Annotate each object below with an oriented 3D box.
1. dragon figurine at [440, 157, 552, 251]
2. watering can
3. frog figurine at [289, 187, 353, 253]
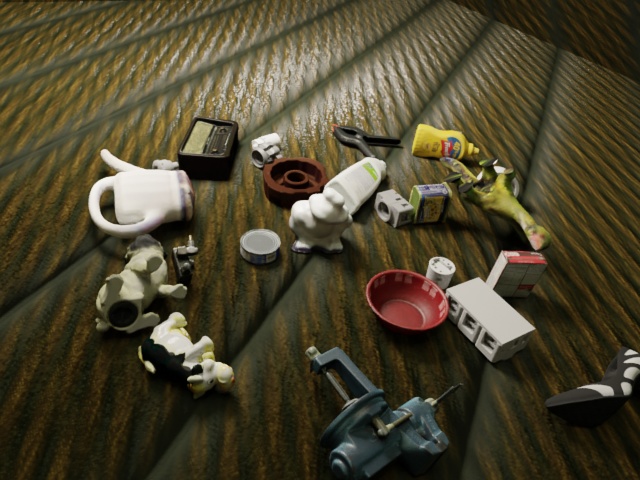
[{"bbox_3d":[0.422,-0.079,1.232,0.121,0.240,0.416,-37,18,9],"label":"dragon figurine"},{"bbox_3d":[-0.406,-0.123,1.181,0.225,0.101,0.355,-5,40,-18],"label":"watering can"},{"bbox_3d":[0.003,-0.057,1.129,0.137,0.156,0.125,15,36,9],"label":"frog figurine"}]
